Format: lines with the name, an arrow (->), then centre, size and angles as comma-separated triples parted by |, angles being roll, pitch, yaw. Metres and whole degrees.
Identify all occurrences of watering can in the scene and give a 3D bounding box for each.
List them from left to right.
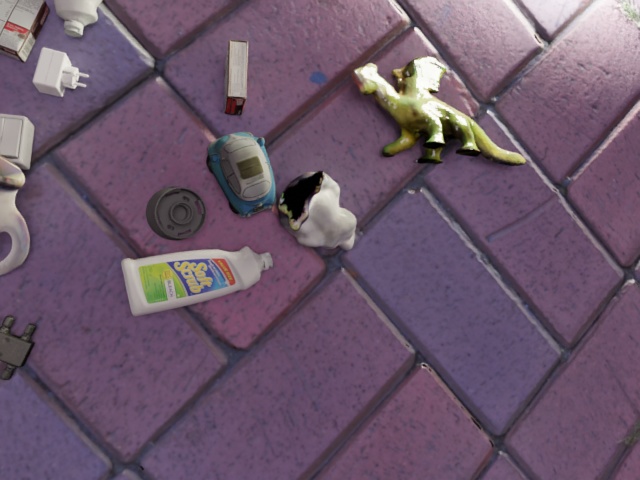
watering can -> -0.599, -0.063, 0.755 | 0.344, 0.105, 0.223 | 27, 100, -31

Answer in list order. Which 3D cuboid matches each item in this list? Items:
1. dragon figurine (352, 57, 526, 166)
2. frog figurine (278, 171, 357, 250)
dragon figurine -> 0.245, -0.279, 1.067 | 0.410, 0.120, 0.246 | 4, 73, -24
frog figurine -> 0.003, -0.049, 0.976 | 0.157, 0.122, 0.139 | 33, 63, -46
